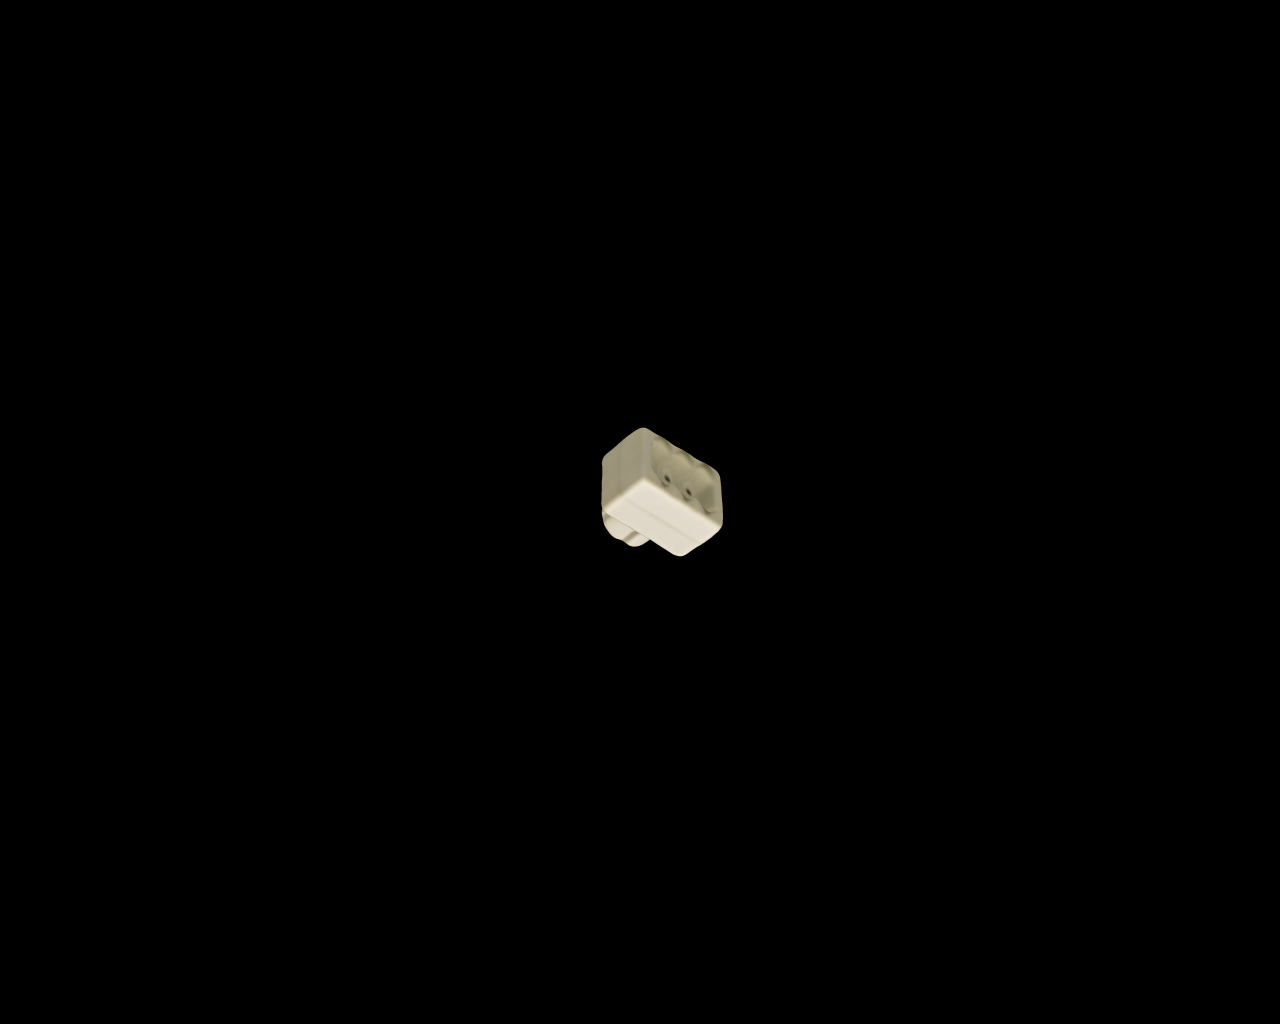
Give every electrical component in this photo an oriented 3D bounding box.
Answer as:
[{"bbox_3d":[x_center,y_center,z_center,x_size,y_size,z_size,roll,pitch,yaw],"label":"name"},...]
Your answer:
[{"bbox_3d":[0.001,-0.003,0.650,0.065,0.047,0.076,31,-50,-30],"label":"electrical component"}]
